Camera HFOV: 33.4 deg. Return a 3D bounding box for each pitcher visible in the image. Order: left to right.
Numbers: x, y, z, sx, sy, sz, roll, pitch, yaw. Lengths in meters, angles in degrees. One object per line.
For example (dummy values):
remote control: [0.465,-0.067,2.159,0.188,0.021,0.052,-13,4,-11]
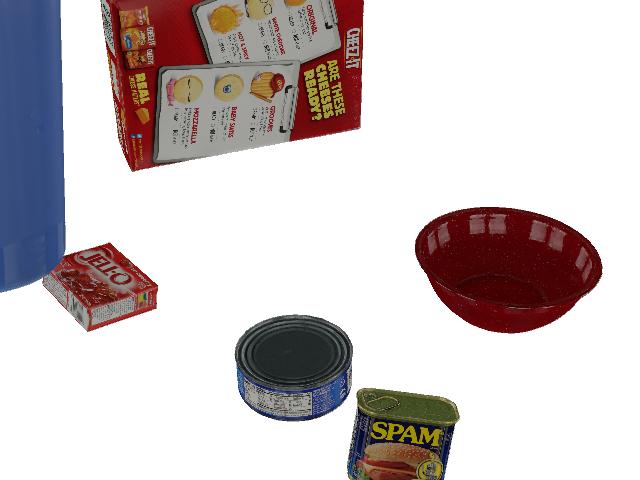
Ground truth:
pitcher: [-0.232,-0.088,0.673,0.149,0.243,0.145,-4,26,-11]

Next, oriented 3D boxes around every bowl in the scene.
bowl: [0.161,0.033,0.938,0.162,0.055,0.162,2,33,-1]

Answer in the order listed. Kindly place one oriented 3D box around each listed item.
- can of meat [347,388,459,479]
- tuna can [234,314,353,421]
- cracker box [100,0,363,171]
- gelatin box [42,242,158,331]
can of meat: [0.080,0.201,1.064,0.102,0.084,0.057,8,17,-3]
tuna can: [-0.019,0.093,0.779,0.086,0.034,0.086,-1,32,0]
cracker box: [-0.074,-0.161,0.917,0.213,0.164,0.072,-13,40,-16]
gelatin box: [-0.204,0.040,0.982,0.073,0.030,0.089,-18,39,-36]
